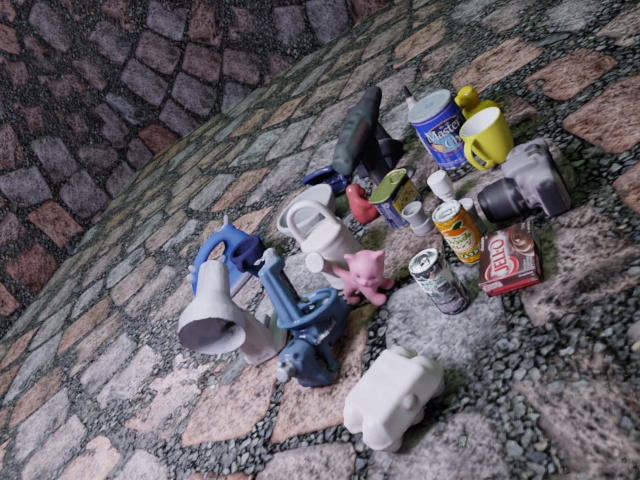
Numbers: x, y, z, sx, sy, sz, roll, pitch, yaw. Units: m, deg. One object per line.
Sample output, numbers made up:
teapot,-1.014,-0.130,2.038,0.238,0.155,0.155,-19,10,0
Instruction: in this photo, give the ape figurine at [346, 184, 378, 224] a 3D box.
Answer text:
ape figurine,0.094,-0.089,1.290,0.076,0.092,0.077,-44,26,-8

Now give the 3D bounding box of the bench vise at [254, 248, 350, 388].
bench vise,-0.033,0.128,0.965,0.121,0.220,0.207,-29,28,20

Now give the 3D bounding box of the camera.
camera,0.335,-0.098,0.974,0.136,0.101,0.143,-27,29,25

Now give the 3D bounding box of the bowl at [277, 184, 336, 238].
bowl,-0.020,-0.057,1.410,0.167,0.075,0.167,-31,27,18

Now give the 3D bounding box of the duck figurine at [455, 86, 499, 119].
duck figurine,0.352,-0.312,1.310,0.077,0.086,0.104,-47,27,-14

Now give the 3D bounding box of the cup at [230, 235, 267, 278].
cup,-0.160,0.056,1.393,0.091,0.095,0.118,-27,29,25

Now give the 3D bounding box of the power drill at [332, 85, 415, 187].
power drill,0.125,-0.207,1.303,0.075,0.209,0.230,-6,41,49

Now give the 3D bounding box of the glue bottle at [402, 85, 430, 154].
glue bottle,0.235,-0.283,1.318,0.037,0.173,0.078,-15,36,41

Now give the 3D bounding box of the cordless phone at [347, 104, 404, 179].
cordless phone,0.107,-0.255,1.430,0.147,0.185,0.094,-15,35,40

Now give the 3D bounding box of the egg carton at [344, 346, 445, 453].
egg carton,0.104,0.222,0.806,0.150,0.069,0.107,-48,27,-16

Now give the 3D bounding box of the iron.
iron,-0.261,0.064,1.459,0.118,0.142,0.259,-5,42,49

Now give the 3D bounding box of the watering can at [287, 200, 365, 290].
watering can,0.012,0.003,1.133,0.101,0.194,0.172,-37,26,6

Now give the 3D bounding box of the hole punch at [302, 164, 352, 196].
hole punch,0.017,-0.168,1.518,0.108,0.091,0.101,-22,31,32

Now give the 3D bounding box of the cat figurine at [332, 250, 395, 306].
cat figurine,0.075,0.060,1.047,0.127,0.118,0.067,-8,40,47

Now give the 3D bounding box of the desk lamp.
desk lamp,-0.168,0.151,1.114,0.117,0.214,0.203,-29,28,21
